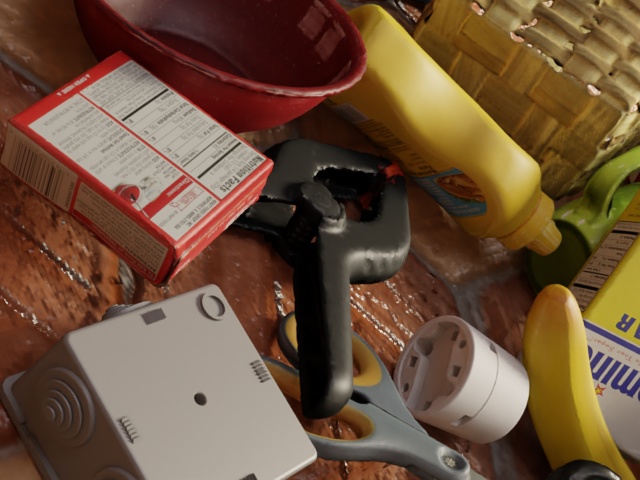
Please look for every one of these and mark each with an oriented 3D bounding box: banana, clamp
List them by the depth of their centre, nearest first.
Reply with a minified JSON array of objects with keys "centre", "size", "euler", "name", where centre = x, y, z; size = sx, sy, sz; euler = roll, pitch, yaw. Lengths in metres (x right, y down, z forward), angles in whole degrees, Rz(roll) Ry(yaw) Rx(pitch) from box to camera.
[{"centre":[-0.004,0.001,0.534],"size":[0.165,0.036,0.209],"euler":[49,32,16],"name":"clamp"},{"centre":[0.150,0.110,0.575],"size":[0.037,0.070,0.198],"euler":[-40,104,-39],"name":"banana"}]

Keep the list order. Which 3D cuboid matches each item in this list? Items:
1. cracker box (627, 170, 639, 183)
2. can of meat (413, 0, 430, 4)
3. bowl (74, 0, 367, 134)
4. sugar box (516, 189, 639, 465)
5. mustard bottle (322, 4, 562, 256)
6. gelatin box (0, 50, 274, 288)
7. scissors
[{"centre":[0.304,-0.058,0.793],"size":[0.072,0.214,0.164],"euler":[-9,58,-6],"name":"cracker box"},{"centre":[0.063,-0.228,0.805],"size":[0.083,0.058,0.102],"euler":[4,55,-43],"name":"can of meat"},{"centre":[-0.059,-0.103,0.539],"size":[0.162,0.055,0.162],"euler":[20,35,-15],"name":"bowl"},{"centre":[0.202,0.036,0.635],"size":[0.093,0.048,0.176],"euler":[39,80,-16],"name":"sugar box"},{"centre":[0.075,-0.056,0.637],"size":[0.191,0.096,0.058],"euler":[41,78,-17],"name":"mustard bottle"},{"centre":[-0.076,-0.031,0.448],"size":[0.089,0.030,0.073],"euler":[37,45,6],"name":"gelatin box"},{"centre":[0.051,0.090,0.500],"size":[0.201,0.016,0.096],"euler":[23,33,-11],"name":"scissors"}]
